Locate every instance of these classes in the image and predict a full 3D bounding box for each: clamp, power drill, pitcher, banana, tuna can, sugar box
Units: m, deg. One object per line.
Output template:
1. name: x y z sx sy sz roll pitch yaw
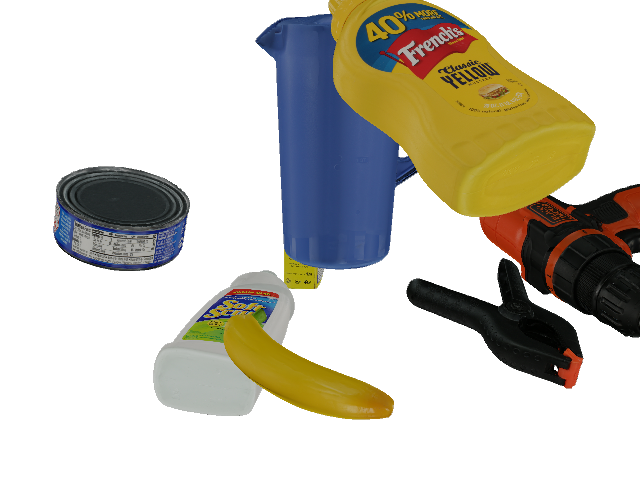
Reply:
1. clamp: 0.172 0.067 0.937 0.120 0.039 0.172 -23 43 -32
2. power drill: 0.229 -0.003 0.736 0.187 0.057 0.185 -12 29 -20
3. pitcher: 0.030 -0.100 1.054 0.149 0.243 0.144 12 19 34
4. banana: -0.025 0.098 0.858 0.069 0.037 0.198 -21 32 -28
5. tuna can: -0.130 -0.015 0.694 0.086 0.034 0.086 10 27 -5
6. sugar box: -0.018 -0.040 1.242 0.048 0.176 0.093 1 22 7

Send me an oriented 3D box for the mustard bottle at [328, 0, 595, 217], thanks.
1. mustard bottle: 0.063 -0.094 0.625 0.096 0.058 0.192 -21 49 -25

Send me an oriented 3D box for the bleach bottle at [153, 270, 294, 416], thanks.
1. bleach bottle: -0.087 0.089 1.097 0.102 0.068 0.250 8 22 6
